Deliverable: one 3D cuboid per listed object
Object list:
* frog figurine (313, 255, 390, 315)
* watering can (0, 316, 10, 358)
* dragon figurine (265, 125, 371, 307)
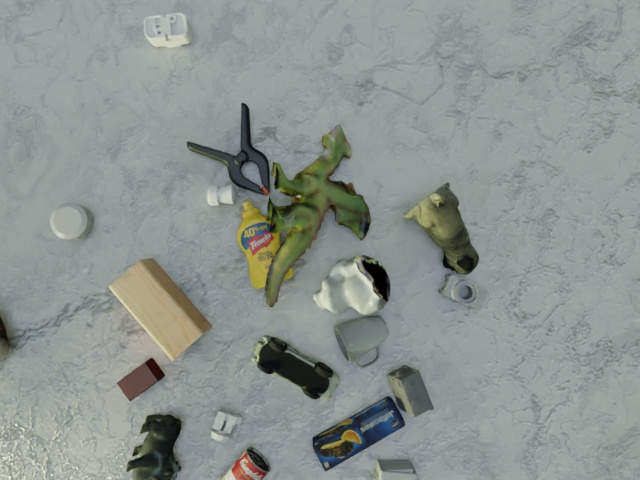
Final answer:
[{"bbox_3d":[0.071,0.111,1.140,0.157,0.125,0.137,-37,99,33],"label":"frog figurine"},{"bbox_3d":[-0.768,0.264,1.094,0.225,0.104,0.348,-30,88,-3],"label":"watering can"},{"bbox_3d":[0.003,-0.056,1.117,0.242,0.121,0.414,6,78,-17],"label":"dragon figurine"}]
